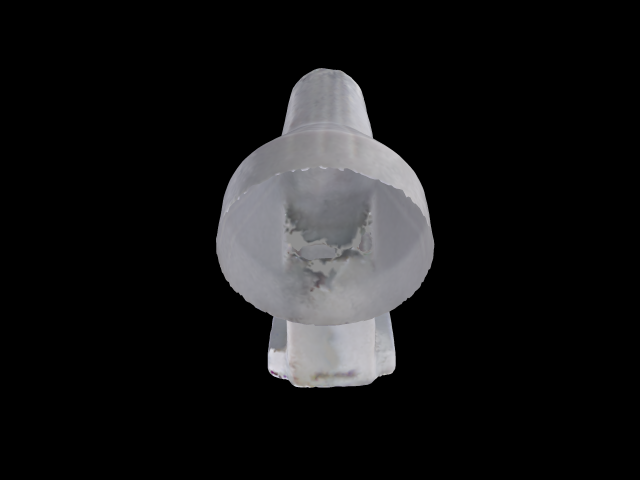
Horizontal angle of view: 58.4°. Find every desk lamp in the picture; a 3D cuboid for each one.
[{"bbox_3d":[0.004,0.001,0.400,0.118,0.214,0.203,0,28,0],"label":"desk lamp"}]
